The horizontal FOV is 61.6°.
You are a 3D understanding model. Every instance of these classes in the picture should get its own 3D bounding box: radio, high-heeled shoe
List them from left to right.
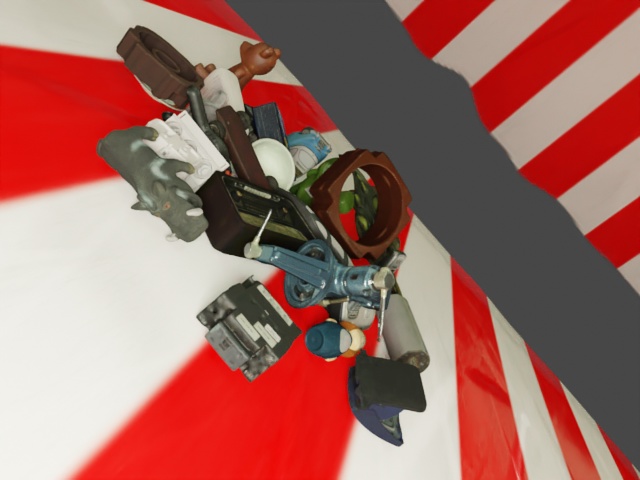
[{"bbox_3d":[-0.108,-0.031,0.932,0.229,0.073,0.131,19,35,-57],"label":"radio"},{"bbox_3d":[-0.002,-0.003,1.102,0.145,0.086,0.249,1,59,-63],"label":"high-heeled shoe"}]

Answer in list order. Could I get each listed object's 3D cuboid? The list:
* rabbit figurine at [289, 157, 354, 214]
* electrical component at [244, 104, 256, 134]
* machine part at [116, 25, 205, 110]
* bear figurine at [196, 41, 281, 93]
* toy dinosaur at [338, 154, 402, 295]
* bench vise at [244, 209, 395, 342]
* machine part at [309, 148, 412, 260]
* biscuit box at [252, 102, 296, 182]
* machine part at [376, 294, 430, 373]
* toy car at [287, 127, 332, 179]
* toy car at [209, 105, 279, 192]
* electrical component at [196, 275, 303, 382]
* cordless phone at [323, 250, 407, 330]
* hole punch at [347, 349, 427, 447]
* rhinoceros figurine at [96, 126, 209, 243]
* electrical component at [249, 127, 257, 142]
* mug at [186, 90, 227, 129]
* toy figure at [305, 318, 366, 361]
[{"bbox_3d":[0.013,-0.122,1.258,0.121,0.159,0.170,47,38,-16],"label":"rabbit figurine"},{"bbox_3d":[-0.170,-0.283,1.325,0.119,0.048,0.074,56,20,23],"label":"electrical component"},{"bbox_3d":[-0.307,-0.334,1.038,0.179,0.056,0.179,41,20,-18],"label":"machine part"},{"bbox_3d":[-0.199,-0.424,1.304,0.132,0.196,0.120,46,22,-6],"label":"bear figurine"},{"bbox_3d":[0.142,0.000,1.325,0.198,0.105,0.471,-13,80,-83],"label":"toy dinosaur"},{"bbox_3d":[-0.005,0.053,0.852,0.240,0.129,0.224,25,-8,-34],"label":"bench vise"},{"bbox_3d":[0.085,-0.074,1.137,0.087,0.201,0.201,10,-39,55],"label":"machine part"},{"bbox_3d":[-0.106,-0.221,1.228,0.059,0.063,0.203,66,9,-62],"label":"biscuit box"},{"bbox_3d":[0.168,0.194,1.110,0.079,0.079,0.243,38,22,-31],"label":"machine part"},{"bbox_3d":[-0.055,-0.196,1.292,0.109,0.162,0.103,46,47,-35],"label":"toy car"},{"bbox_3d":[-0.148,-0.155,1.026,0.089,0.053,0.202,-38,109,-43],"label":"toy car"},{"bbox_3d":[-0.094,0.115,0.706,0.115,0.058,0.134,48,19,4],"label":"electrical component"},{"bbox_3d":[0.099,0.084,1.002,0.089,0.184,0.146,53,19,25],"label":"cordless phone"},{"bbox_3d":[0.096,0.251,0.854,0.116,0.092,0.142,17,27,-5],"label":"hole punch"},{"bbox_3d":[-0.229,-0.080,0.758,0.190,0.073,0.112,49,17,-1],"label":"rhinoceros figurine"},{"bbox_3d":[-0.188,-0.259,1.249,0.102,0.045,0.078,49,-9,-7],"label":"electrical component"},{"bbox_3d":[-0.226,-0.251,1.060,0.080,0.109,0.107,28,13,-28],"label":"mug"},{"bbox_3d":[0.035,0.167,0.894,0.058,0.064,0.154,32,11,34],"label":"toy figure"}]
